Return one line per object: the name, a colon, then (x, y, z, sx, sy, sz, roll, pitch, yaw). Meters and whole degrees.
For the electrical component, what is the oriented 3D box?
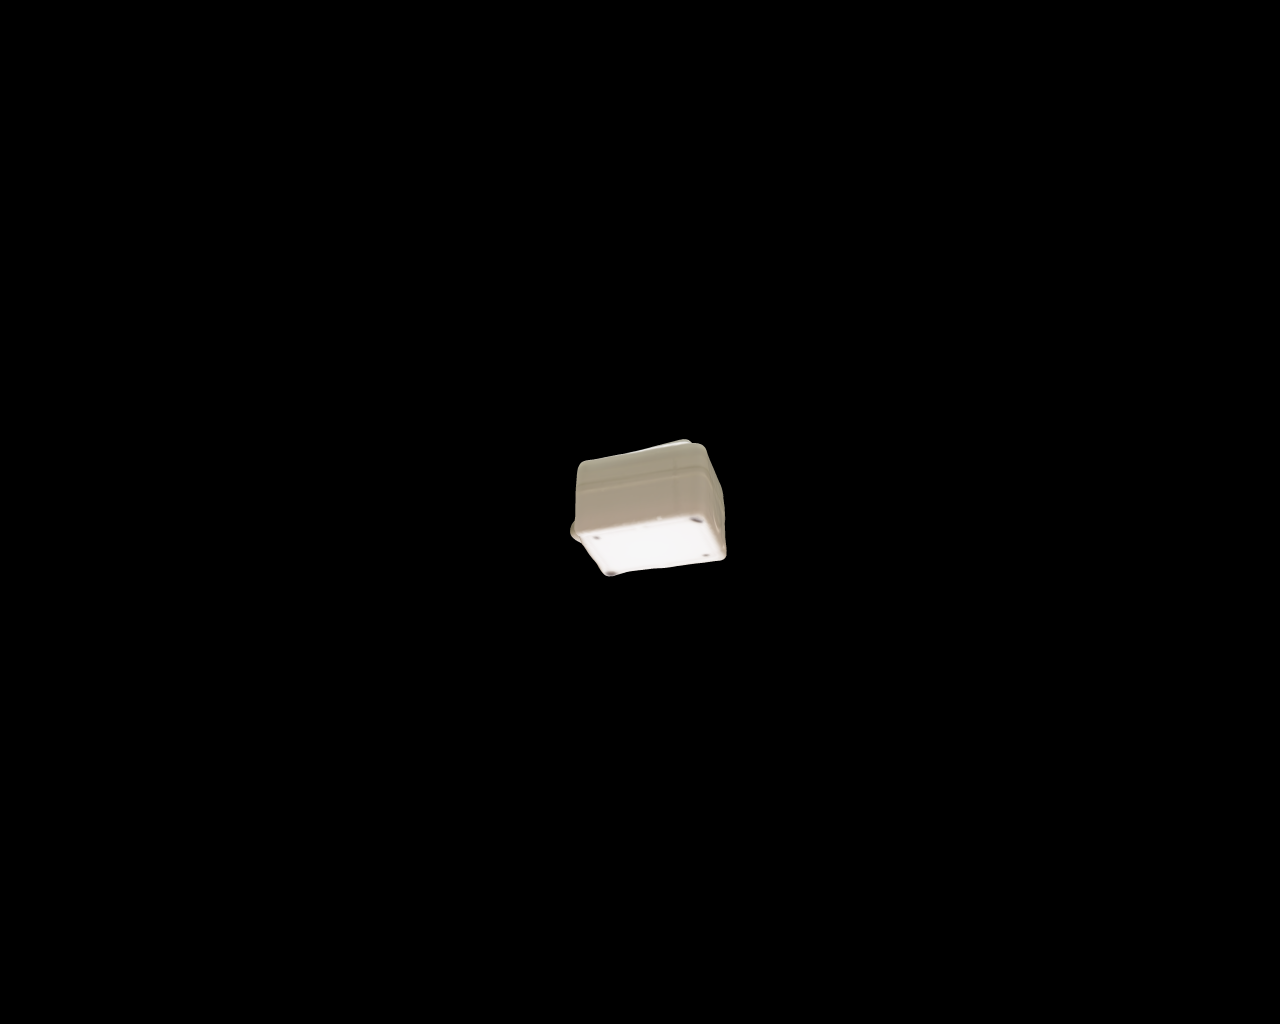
electrical component: (0.001, -0.003, 0.650, 0.096, 0.061, 0.061, -8, -32, 14)
